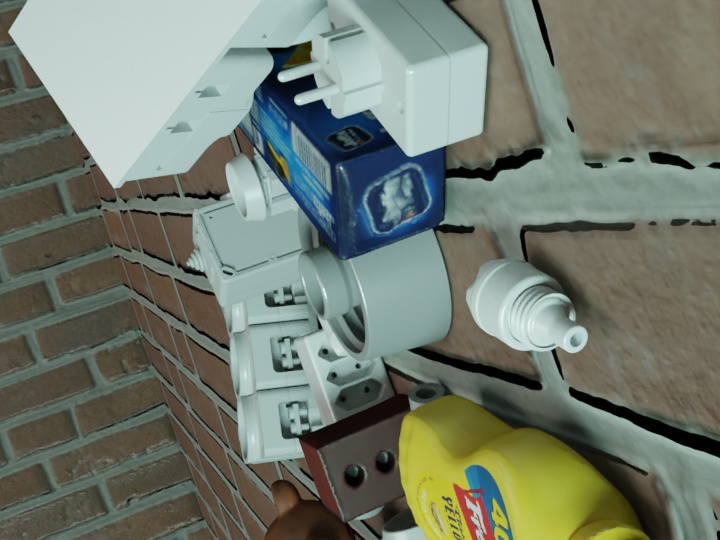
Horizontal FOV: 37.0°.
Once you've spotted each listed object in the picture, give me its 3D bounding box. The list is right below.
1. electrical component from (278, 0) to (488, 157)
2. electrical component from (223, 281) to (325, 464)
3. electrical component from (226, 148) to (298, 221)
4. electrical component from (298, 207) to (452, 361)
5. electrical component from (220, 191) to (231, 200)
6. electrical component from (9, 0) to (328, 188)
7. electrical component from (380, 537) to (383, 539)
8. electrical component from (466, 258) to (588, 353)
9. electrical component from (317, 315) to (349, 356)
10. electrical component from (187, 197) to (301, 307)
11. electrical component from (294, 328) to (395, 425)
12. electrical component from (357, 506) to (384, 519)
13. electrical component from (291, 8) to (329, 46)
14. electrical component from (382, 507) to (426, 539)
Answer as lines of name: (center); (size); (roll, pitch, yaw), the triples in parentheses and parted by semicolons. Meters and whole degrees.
electrical component: (0.003, -0.090, 0.472); (0.047, 0.076, 0.083); (88, 156, -45)
electrical component: (-0.068, 0.073, 0.852); (0.089, 0.062, 0.150); (132, 132, -72)
electrical component: (-0.059, -0.062, 0.738); (0.066, 0.055, 0.048); (99, 147, -59)
electrical component: (0.000, 0.000, 0.611); (0.108, 0.060, 0.108); (160, 90, -74)
electrical component: (-0.079, -0.037, 0.859); (0.065, 0.044, 0.044); (66, 164, -3)
electrical component: (-0.080, -0.142, 0.524); (0.186, 0.060, 0.105); (-44, 75, 32)
electrical component: (0.027, 0.220, 0.809); (0.048, 0.048, 0.062); (-127, 31, -46)
electrical component: (0.072, 0.018, 0.448); (0.061, 0.035, 0.035); (36, 143, 59)
electrical component: (-0.008, 0.021, 0.692); (0.043, 0.043, 0.062); (105, 144, -63)
electrical component: (-0.081, -0.016, 0.789); (0.061, 0.096, 0.061); (109, 138, -65)
electrical component: (-0.016, 0.072, 0.768); (0.077, 0.047, 0.065); (156, 94, -74)
electrical component: (-0.003, 0.155, 0.836); (0.044, 0.044, 0.065); (-130, 31, -50)
electrical component: (-0.039, -0.151, 0.576); (0.055, 0.055, 0.047); (47, 155, 54)
electrical component: (0.048, 0.177, 0.669); (0.057, 0.058, 0.078); (68, 164, -2)
